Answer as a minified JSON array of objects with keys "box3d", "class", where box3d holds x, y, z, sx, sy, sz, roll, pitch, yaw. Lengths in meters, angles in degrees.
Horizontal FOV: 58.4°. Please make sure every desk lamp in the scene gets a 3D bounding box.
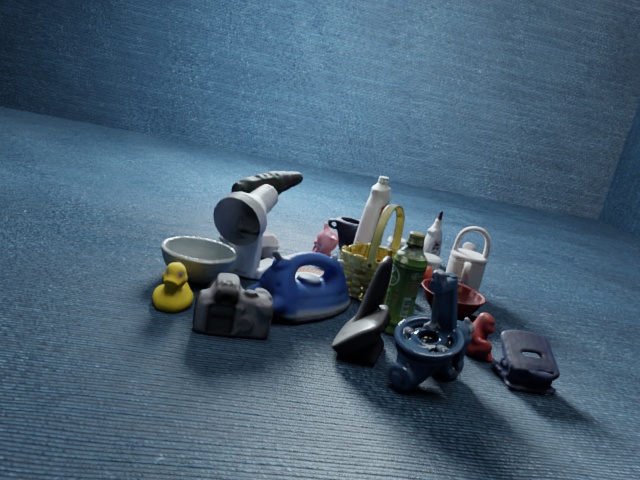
[{"box3d":[-0.164,-0.021,1.349,0.117,0.213,0.204,16,16,15],"class":"desk lamp"}]

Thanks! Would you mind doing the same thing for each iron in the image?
[{"box3d":[-0.019,0.085,1.220,0.259,0.141,0.118,-2,21,-42],"class":"iron"}]

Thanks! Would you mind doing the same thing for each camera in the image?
[{"box3d":[-0.164,0.112,1.090,0.143,0.101,0.136,9,16,-13],"class":"camera"}]

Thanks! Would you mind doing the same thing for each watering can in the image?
[{"box3d":[0.399,0.054,1.557,0.101,0.194,0.172,9,16,-10],"class":"watering can"}]

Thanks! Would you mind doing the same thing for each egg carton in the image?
[{"box3d":[-0.186,0.006,1.511,0.151,0.069,0.107,0,20,-38],"class":"egg carton"}]

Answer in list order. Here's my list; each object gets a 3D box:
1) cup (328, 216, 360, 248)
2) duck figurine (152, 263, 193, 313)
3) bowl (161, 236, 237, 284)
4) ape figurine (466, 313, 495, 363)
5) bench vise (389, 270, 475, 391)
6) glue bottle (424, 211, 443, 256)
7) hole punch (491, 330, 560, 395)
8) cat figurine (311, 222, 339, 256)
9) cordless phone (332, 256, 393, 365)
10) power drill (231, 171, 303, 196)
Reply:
[{"box3d":[0.075,-0.018,1.749,0.118,0.095,0.091,9,16,-12],"class":"cup"},{"box3d":[-0.284,0.085,1.122,0.077,0.086,0.104,12,15,-1],"class":"duck figurine"},{"box3d":[-0.272,0.052,1.269,0.167,0.075,0.167,11,15,-3],"class":"bowl"},{"box3d":[0.337,0.196,1.193,0.076,0.092,0.078,20,17,25],"class":"ape figurine"},{"box3d":[0.210,0.147,1.028,0.121,0.220,0.208,19,17,23],"class":"bench vise"},{"box3d":[0.356,-0.008,1.786,0.037,0.173,0.078,25,20,40],"class":"glue bottle"},{"box3d":[0.403,0.235,1.108,0.109,0.091,0.101,10,16,-10],"class":"hole punch"},{"box3d":[0.014,0.006,1.576,0.067,0.118,0.127,10,15,-6],"class":"cat figurine"},{"box3d":[0.091,0.125,1.080,0.094,0.185,0.148,15,16,9],"class":"cordless phone"},{"box3d":[-0.156,-0.099,1.645,0.230,0.208,0.075,-3,22,-44],"class":"power drill"}]
